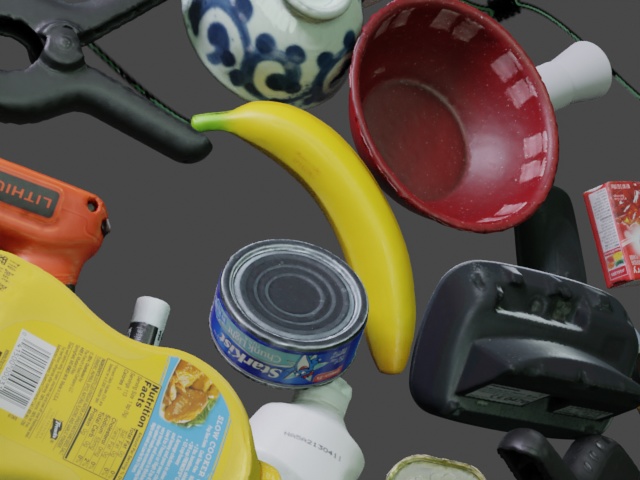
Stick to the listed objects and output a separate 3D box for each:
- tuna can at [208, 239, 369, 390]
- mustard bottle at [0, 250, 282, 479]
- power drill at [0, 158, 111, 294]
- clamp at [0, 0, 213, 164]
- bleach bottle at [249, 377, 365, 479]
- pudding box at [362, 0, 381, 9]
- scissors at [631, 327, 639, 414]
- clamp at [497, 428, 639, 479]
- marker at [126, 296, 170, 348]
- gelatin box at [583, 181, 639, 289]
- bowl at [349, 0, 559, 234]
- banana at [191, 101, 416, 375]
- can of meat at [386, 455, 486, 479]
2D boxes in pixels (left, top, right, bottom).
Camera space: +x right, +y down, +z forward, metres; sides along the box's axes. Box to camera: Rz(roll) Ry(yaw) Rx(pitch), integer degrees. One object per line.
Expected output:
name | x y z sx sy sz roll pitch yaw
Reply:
tuna can | -0.017 0.039 0.589 0.086 0.034 0.086 10 41 -9
mustard bottle | -0.088 0.090 0.479 0.191 0.058 0.096 32 61 -22
power drill | -0.186 0.049 0.499 0.184 0.057 0.187 22 67 -26
clamp | -0.137 -0.092 0.586 0.171 0.039 0.120 -11 74 -26
bleach bottle | -0.025 0.186 0.541 0.102 0.068 0.250 31 58 -19
pudding box | 0.053 -0.218 0.716 0.113 0.039 0.090 -28 88 -10
scissors | 0.236 0.150 0.696 0.016 0.096 0.202 -20 81 2
clamp | 0.139 0.176 0.612 0.209 0.036 0.164 1 99 -59
marker | -0.103 0.088 0.555 0.020 0.020 0.121 23 63 -21
gelatin box | 0.241 -0.005 0.777 0.089 0.030 0.073 -3 75 -30
bowl | 0.076 -0.074 0.691 0.161 0.055 0.162 10 69 -27
banana | 0.008 -0.014 0.643 0.069 0.037 0.198 -38 92 3
can of meat | 0.062 0.180 0.573 0.084 0.058 0.102 62 41 -53
